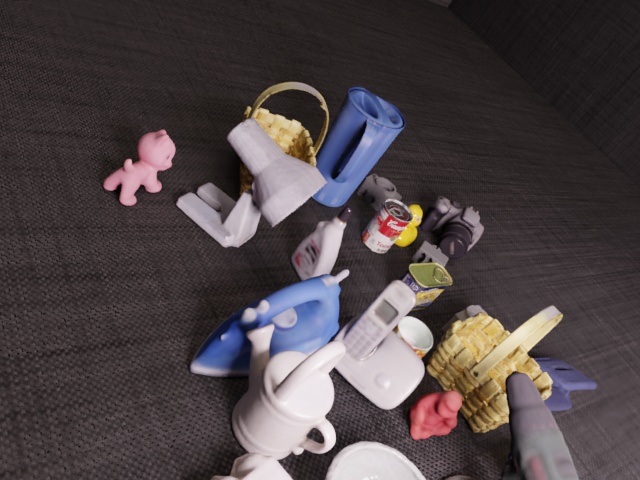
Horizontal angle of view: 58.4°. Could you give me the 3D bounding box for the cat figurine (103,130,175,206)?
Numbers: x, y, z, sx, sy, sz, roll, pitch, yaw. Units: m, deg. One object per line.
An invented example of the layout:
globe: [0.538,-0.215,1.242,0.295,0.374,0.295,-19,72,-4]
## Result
cat figurine: [-0.295,-0.136,0.972,0.067,0.117,0.128,37,35,4]

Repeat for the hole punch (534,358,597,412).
hole punch: [0.465,0.272,1.124,0.109,0.091,0.101,7,43,-33]

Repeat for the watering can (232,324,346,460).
watering can: [-0.038,0.187,0.733,0.173,0.194,0.101,36,35,3]

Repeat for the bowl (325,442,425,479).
bowl: [0.066,0.350,0.729,0.168,0.074,0.167,22,37,-17]

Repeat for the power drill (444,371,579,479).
power drill: [0.264,0.330,0.794,0.076,0.208,0.229,9,42,-31]

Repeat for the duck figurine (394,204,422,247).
duck figurine: [0.198,-0.045,1.286,0.077,0.086,0.105,33,35,-2]

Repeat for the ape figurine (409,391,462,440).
ape figurine: [0.188,0.270,0.905,0.078,0.092,0.076,31,35,-4]

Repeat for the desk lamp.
desk lamp: [-0.115,-0.086,0.975,0.203,0.213,0.118,39,35,7]

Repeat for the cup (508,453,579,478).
cup: [0.327,0.372,0.894,0.118,0.095,0.092,29,36,-7]

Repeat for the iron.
iron: [-0.063,0.113,0.845,0.259,0.141,0.118,-15,58,-47]

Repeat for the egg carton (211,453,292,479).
egg carton: [-0.064,0.324,0.660,0.150,0.069,0.107,45,37,15]

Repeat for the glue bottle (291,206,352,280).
glue bottle: [0.009,0.004,1.004,0.037,0.173,0.078,-6,51,-42]

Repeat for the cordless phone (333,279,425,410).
cordless phone: [0.111,0.160,0.891,0.147,0.185,0.094,40,36,9]

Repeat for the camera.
camera: [0.313,-0.027,1.345,0.143,0.100,0.137,35,35,1]
